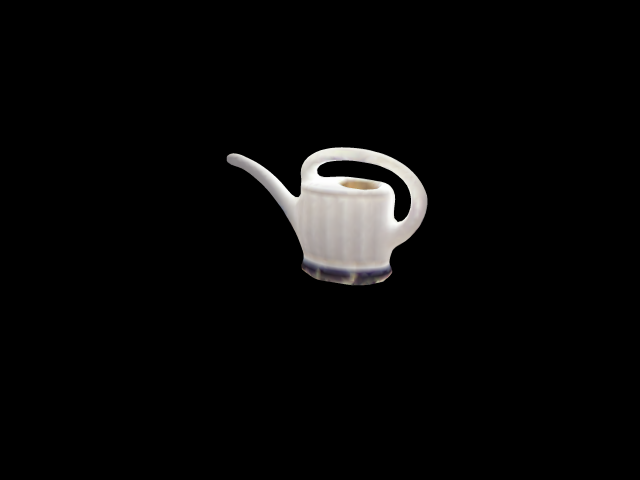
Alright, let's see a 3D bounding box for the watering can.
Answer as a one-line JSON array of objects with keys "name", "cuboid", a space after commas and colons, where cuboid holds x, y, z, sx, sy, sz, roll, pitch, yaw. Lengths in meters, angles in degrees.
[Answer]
[{"name": "watering can", "cuboid": [0.003, -0.043, 0.850, 0.348, 0.222, 0.105, 7, 16, 23]}]
